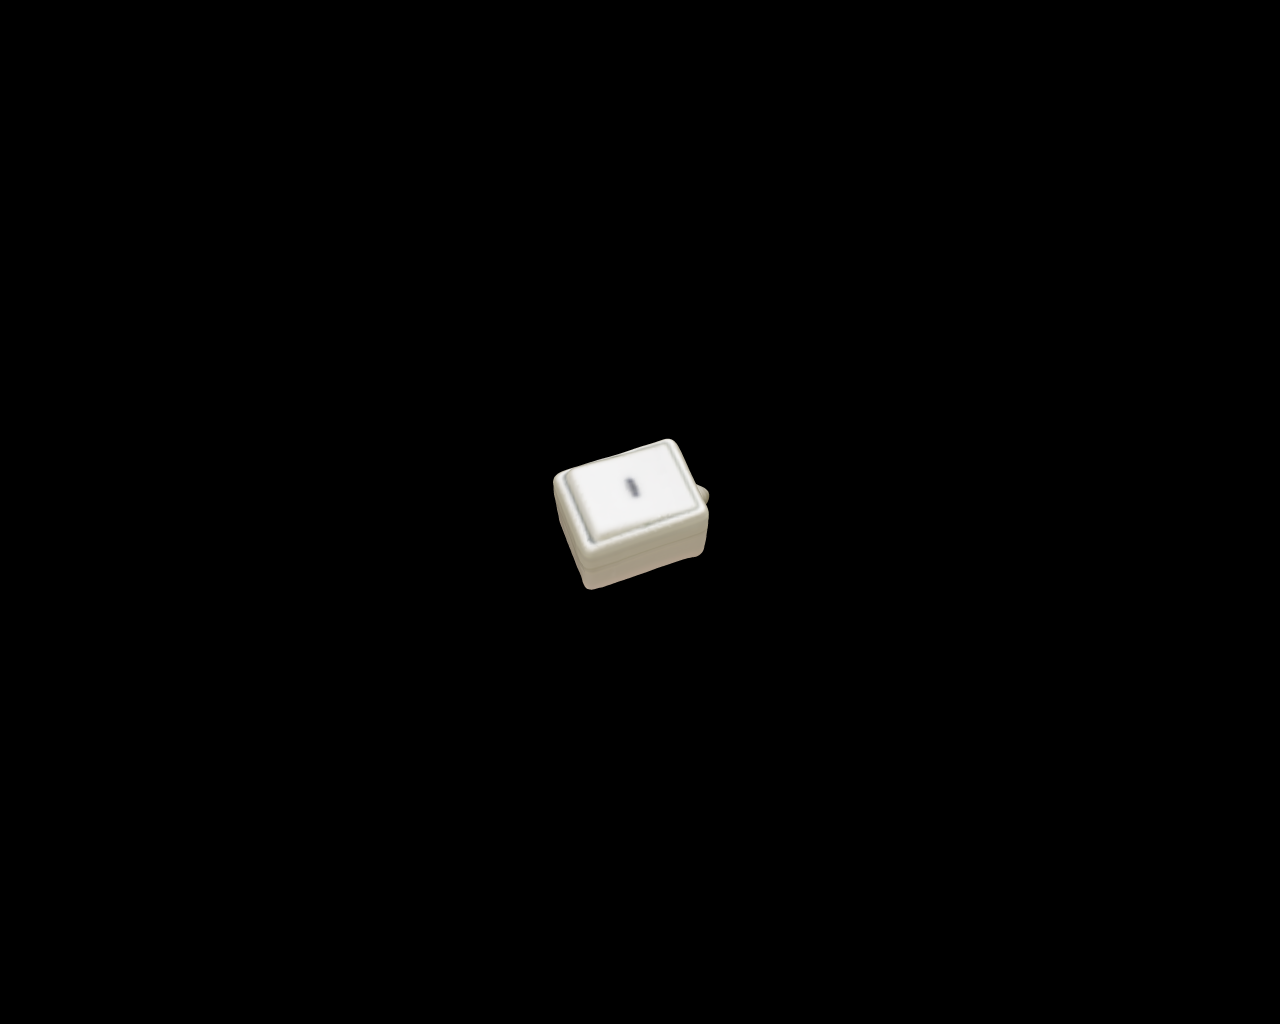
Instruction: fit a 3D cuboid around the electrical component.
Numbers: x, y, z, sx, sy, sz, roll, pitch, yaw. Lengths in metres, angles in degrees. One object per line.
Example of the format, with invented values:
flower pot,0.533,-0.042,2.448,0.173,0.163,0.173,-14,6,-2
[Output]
electrical component,0.001,-0.003,0.650,0.096,0.062,0.061,-18,-28,-10
